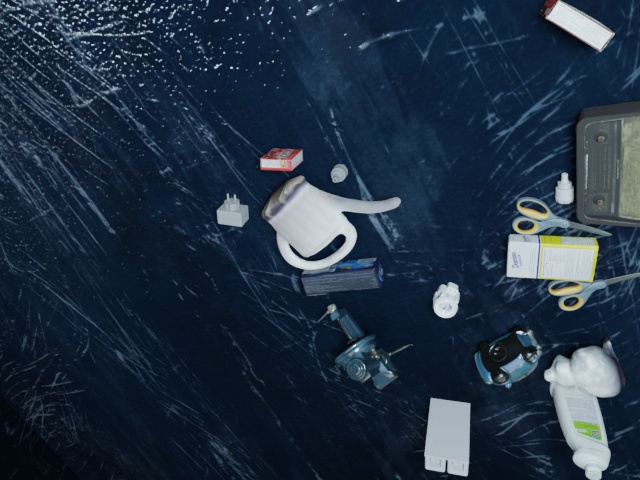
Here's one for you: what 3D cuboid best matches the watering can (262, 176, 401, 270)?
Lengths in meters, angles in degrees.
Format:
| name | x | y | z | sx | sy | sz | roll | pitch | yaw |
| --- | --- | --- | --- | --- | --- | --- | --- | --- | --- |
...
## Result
| name | x | y | z | sx | sy | sz | roll | pitch | yaw |
| --- | --- | --- | --- | --- | --- | --- | --- | --- | --- |
| watering can | 0.004 | -0.060 | 1.186 | 0.223 | 0.106 | 0.342 | 44 | 127 | -8 |

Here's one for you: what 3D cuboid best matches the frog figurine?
| name | x | y | z | sx | sy | sz | roll | pitch | yaw |
| --- | --- | --- | --- | --- | --- | --- | --- | --- | --- |
| frog figurine | 0.606 | 0.309 | 1.194 | 0.159 | 0.126 | 0.134 | -18 | 132 | 13 |
